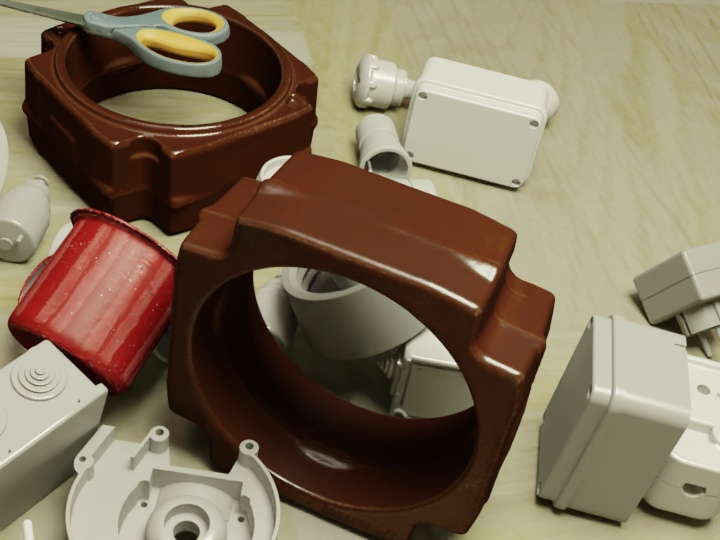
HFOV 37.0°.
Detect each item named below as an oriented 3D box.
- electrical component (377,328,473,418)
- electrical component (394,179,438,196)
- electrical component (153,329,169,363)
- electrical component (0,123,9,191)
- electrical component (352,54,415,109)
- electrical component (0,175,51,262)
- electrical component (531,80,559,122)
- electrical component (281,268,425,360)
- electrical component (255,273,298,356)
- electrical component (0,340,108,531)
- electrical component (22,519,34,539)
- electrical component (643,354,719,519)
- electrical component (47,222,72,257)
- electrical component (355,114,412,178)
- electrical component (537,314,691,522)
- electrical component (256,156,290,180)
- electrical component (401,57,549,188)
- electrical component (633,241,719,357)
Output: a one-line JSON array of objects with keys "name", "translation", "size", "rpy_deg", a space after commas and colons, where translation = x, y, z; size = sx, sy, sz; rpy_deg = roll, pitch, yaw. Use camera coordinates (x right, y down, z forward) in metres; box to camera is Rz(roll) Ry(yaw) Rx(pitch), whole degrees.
[{"name": "electrical component", "translation": [0.060, 0.063, 0.712], "size": [0.096, 0.061, 0.061], "rpy_deg": [10, 42, -1]}, {"name": "electrical component", "translation": [0.028, -0.014, 0.796], "size": [0.074, 0.052, 0.138], "rpy_deg": [-2, 44, -15]}, {"name": "electrical component", "translation": [-0.118, 0.030, 0.722], "size": [0.045, 0.045, 0.055], "rpy_deg": [1, 43, -11]}, {"name": "electrical component", "translation": [-0.310, -0.077, 0.755], "size": [0.060, 0.108, 0.108], "rpy_deg": [25, 43, 23]}, {"name": "electrical component", "translation": [0.026, -0.166, 0.970], "size": [0.062, 0.048, 0.048], "rpy_deg": [9, 42, -13]}, {"name": "electrical component", "translation": [-0.243, -0.041, 0.775], "size": [0.040, 0.040, 0.078], "rpy_deg": [11, 42, -1]}, {"name": "electrical component", "translation": [0.153, -0.145, 0.978], "size": [0.040, 0.040, 0.046], "rpy_deg": [32, 52, 21]}, {"name": "electrical component", "translation": [0.000, 0.000, 0.705], "size": [0.108, 0.060, 0.108], "rpy_deg": [-20, 32, 13]}, {"name": "electrical component", "translation": [-0.062, 0.031, 0.737], "size": [0.040, 0.040, 0.078], "rpy_deg": [13, 41, 2]}, {"name": "electrical component", "translation": [-0.194, 0.096, 0.595], "size": [0.048, 0.099, 0.100], "rpy_deg": [41, 49, 12]}, {"name": "electrical component", "translation": [-0.163, 0.162, 0.539], "size": [0.047, 0.083, 0.075], "rpy_deg": [-7, 45, -19]}, {"name": "electrical component", "translation": [0.213, 0.109, 0.697], "size": [0.054, 0.059, 0.095], "rpy_deg": [14, 42, 3]}, {"name": "electrical component", "translation": [-0.183, -0.003, 0.739], "size": [0.047, 0.055, 0.055], "rpy_deg": [15, 42, 9]}, {"name": "electrical component", "translation": [0.017, -0.101, 0.899], "size": [0.044, 0.044, 0.065], "rpy_deg": [2, 38, -11]}, {"name": "electrical component", "translation": [0.154, 0.092, 0.664], "size": [0.057, 0.113, 0.078], "rpy_deg": [15, 42, 0]}, {"name": "electrical component", "translation": [-0.052, -0.049, 0.814], "size": [0.078, 0.057, 0.058], "rpy_deg": [8, 42, -3]}, {"name": "electrical component", "translation": [0.097, -0.124, 0.914], "size": [0.113, 0.078, 0.057], "rpy_deg": [15, 39, 4]}, {"name": "electrical component", "translation": [0.252, 0.027, 0.798], "size": [0.047, 0.066, 0.076], "rpy_deg": [-13, 76, -25]}]
